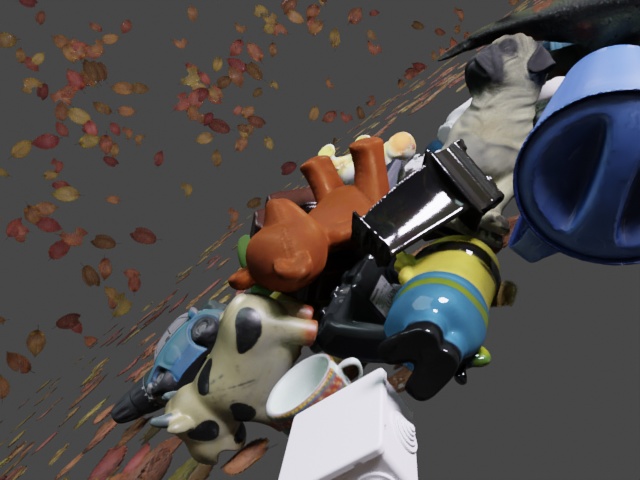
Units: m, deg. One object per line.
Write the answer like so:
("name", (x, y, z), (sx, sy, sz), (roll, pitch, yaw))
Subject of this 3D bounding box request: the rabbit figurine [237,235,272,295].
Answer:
("rabbit figurine", (-0.049, 0.049, 0.817), (0.170, 0.159, 0.121), (-56, 25, -10))

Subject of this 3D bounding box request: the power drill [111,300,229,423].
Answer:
("power drill", (-0.234, 0.196, 0.916), (0.232, 0.086, 0.207), (-33, 9, 17))

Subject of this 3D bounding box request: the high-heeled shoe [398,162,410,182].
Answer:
("high-heeled shoe", (0.104, -0.106, 1.031), (0.145, 0.086, 0.249), (-17, 12, 40))

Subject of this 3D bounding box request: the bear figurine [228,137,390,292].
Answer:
("bear figurine", (-0.011, -0.025, 0.572), (0.196, 0.131, 0.120), (-20, 5, -43))

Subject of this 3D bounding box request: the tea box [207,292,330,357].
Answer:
("tea box", (-0.058, 0.114, 0.701), (0.169, 0.068, 0.098), (-42, 3, -24))

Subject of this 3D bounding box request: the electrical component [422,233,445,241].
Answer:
("electrical component", (0.165, -0.027, 0.720), (0.063, 0.021, 0.094), (-44, 12, -31))

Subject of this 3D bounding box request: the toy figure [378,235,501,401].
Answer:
("toy figure", (0.105, 0.056, 0.447), (0.089, 0.082, 0.180), (-11, 14, 22))

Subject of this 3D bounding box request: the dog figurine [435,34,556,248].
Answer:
("dog figurine", (0.173, -0.100, 0.573), (0.172, 0.121, 0.190), (123, 171, -82))

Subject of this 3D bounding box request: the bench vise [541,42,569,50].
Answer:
("bench vise", (0.407, -0.312, 0.848), (0.241, 0.128, 0.223), (-6, 36, 53))

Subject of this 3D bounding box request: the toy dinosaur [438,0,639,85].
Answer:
("toy dinosaur", (0.348, -0.251, 0.576), (0.405, 0.131, 0.192), (-19, -2, -13))

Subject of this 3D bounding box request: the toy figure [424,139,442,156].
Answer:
("toy figure", (0.231, -0.150, 0.907), (0.058, 0.064, 0.154), (-2, 7, -17))

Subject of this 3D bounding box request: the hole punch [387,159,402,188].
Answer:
("hole punch", (0.099, -0.046, 0.778), (0.116, 0.092, 0.142), (-47, 4, -11))

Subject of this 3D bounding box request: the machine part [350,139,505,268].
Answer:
("machine part", (0.091, -0.029, 0.465), (0.139, 0.084, 0.039), (-30, -7, -16))

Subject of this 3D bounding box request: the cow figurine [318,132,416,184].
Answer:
("cow figurine", (0.084, -0.118, 0.875), (0.167, 0.098, 0.068), (-10, 62, 26))

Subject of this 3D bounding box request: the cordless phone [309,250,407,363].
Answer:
("cordless phone", (0.030, 0.092, 0.582), (0.184, 0.088, 0.146), (-43, 7, 37))

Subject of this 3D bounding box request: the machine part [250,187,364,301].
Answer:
("machine part", (-0.001, -0.002, 0.688), (0.179, 0.179, 0.056), (-49, -21, -43))

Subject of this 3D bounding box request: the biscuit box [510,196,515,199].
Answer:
("biscuit box", (0.205, -0.090, 0.708), (0.063, 0.059, 0.203), (-14, 10, -9))

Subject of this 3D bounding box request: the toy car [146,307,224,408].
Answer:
("toy car", (-0.179, 0.159, 0.767), (0.161, 0.109, 0.103), (-46, 44, -8))

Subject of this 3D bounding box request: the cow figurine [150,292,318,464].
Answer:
("cow figurine", (-0.091, 0.144, 0.552), (0.085, 0.127, 0.194), (-97, 28, -76))

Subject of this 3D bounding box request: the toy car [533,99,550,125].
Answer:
("toy car", (0.303, -0.141, 0.623), (0.202, 0.073, 0.056), (-22, 23, 52))
